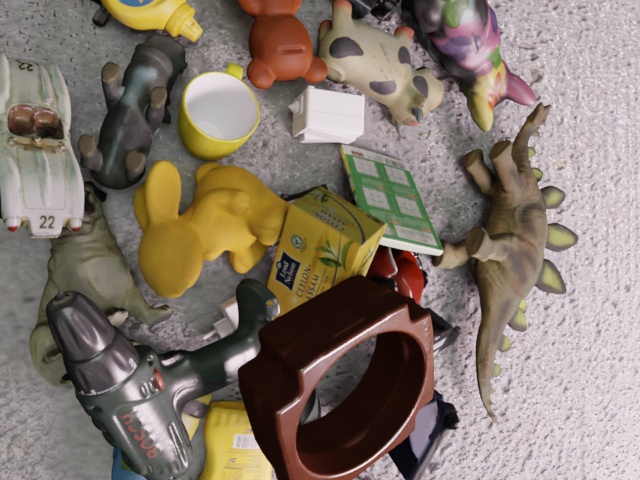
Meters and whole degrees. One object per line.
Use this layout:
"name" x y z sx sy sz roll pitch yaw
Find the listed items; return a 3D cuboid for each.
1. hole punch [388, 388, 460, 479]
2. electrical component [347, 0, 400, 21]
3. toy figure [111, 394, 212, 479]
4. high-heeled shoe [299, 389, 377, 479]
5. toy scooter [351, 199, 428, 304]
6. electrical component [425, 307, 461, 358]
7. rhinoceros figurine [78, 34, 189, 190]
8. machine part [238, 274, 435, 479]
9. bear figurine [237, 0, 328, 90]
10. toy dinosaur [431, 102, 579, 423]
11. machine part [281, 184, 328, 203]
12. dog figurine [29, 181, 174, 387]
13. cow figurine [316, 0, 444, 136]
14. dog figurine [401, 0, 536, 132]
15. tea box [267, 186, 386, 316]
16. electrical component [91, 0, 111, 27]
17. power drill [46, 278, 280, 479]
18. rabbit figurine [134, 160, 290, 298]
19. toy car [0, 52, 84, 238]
"hole punch" 0.101 0.230 0.702 0.092 0.142 0.115 32 89 -12
"electrical component" 0.070 -0.379 0.751 0.115 0.058 0.134 30 78 -15
"toy figure" -0.185 0.226 0.620 0.089 0.082 0.180 22 75 -33
"high-heeled shoe" 0.029 0.261 0.694 0.145 0.086 0.248 -3 98 -16
"toy scooter" 0.102 0.014 0.737 0.135 0.075 0.183 -35 107 -37
"electrical component" 0.145 0.134 0.737 0.119 0.048 0.074 -19 139 -45
"rhinoceros figurine" -0.202 -0.147 0.609 0.073 0.112 0.190 17 79 -3
"machine part" 0.023 0.152 0.573 0.201 0.087 0.201 -27 125 -26
"bear figurine" -0.064 -0.291 0.678 0.120 0.132 0.195 -17 109 -19
"toy dinosaur" 0.275 0.025 0.788 0.198 0.105 0.471 21 86 -22
"machine part" -0.001 -0.002 0.719 0.084 0.039 0.138 -16 92 -26
"dog figurine" -0.281 0.046 0.598 0.172 0.121 0.191 -38 73 3
"cow figurine" 0.086 -0.227 0.736 0.195 0.085 0.127 16 77 -21
"dog figurine" 0.211 -0.262 0.739 0.108 0.191 0.219 -32 93 11
"tea box" 0.000 0.035 0.636 0.098 0.169 0.068 30 37 18
"electrical component" -0.260 -0.305 0.643 0.063 0.021 0.094 27 80 -17
"power drill" -0.135 0.115 0.539 0.207 0.086 0.231 -30 121 -39
"rabbit figurine" -0.137 -0.015 0.605 0.162 0.122 0.173 50 54 -10
"toy car" -0.282 -0.094 0.531 0.073 0.056 0.202 0 64 -40
